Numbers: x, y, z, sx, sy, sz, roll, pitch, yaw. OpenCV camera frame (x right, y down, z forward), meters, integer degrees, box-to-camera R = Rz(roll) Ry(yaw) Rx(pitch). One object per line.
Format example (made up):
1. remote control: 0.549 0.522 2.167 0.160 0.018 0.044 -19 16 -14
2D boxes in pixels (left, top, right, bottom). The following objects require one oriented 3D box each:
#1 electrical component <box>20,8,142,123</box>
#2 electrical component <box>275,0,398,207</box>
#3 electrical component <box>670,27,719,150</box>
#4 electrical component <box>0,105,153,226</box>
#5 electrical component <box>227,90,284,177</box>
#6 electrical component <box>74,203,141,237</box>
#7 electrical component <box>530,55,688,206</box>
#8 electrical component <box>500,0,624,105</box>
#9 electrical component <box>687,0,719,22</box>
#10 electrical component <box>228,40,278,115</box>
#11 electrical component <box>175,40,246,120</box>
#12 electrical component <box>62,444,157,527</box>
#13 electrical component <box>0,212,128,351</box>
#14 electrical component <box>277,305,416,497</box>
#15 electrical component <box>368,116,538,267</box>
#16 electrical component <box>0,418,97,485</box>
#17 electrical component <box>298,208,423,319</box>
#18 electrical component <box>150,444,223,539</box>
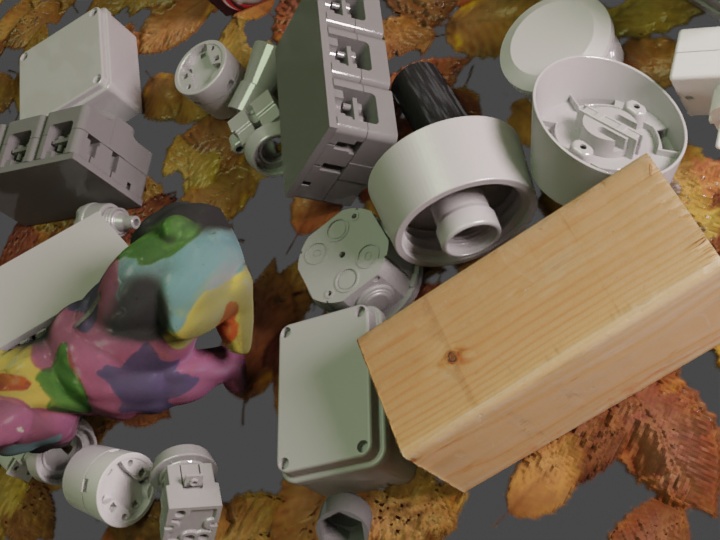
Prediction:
1. electrical component: -0.270 -0.179 1.034 0.109 0.056 0.108 -26 54 20
2. electrical component: -0.017 -0.136 0.825 0.089 0.062 0.150 129 143 -49
3. electrical component: 0.239 -0.108 0.668 0.083 0.047 0.075 3 68 34
4. electrical component: -0.275 -0.095 0.970 0.150 0.089 0.061 -6 62 31
5. electrical component: -0.074 -0.108 0.876 0.066 0.048 0.055 -37 43 11
6. electrical component: -0.219 -0.042 0.941 0.061 0.035 0.035 1 66 31
7. electrical component: 0.155 -0.083 0.679 0.099 0.064 0.099 1 46 -1
8. electrical component: 0.143 -0.147 0.750 0.080 0.051 0.080 -15 58 26
9. electrical component: 0.235 -0.204 0.684 0.056 0.109 0.108 -45 50 8
10. electrical component: -0.084 -0.155 0.910 0.044 0.044 0.065 23 84 39
11. electrical component: -0.125 -0.164 0.937 0.055 0.047 0.055 -15 58 26
12. electrical component: -0.187 0.158 0.799 0.047 0.055 0.055 7 69 39
13. electrical component: -0.247 0.032 0.864 0.150 0.061 0.089 -32 47 -18
14. electrical component: -0.010 0.087 0.719 0.078 0.057 0.113 -17 57 25
15. electrical component: 0.065 -0.044 0.712 0.108 0.108 0.060 -28 59 18
16. electrical component: -0.244 0.134 0.848 0.057 0.058 0.078 26 82 43
17. electrical component: 0.000 0.000 0.763 0.080 0.051 0.080 -16 57 26
18. electrical component: -0.122 0.157 0.758 0.055 0.048 0.066 -109 27 -44
